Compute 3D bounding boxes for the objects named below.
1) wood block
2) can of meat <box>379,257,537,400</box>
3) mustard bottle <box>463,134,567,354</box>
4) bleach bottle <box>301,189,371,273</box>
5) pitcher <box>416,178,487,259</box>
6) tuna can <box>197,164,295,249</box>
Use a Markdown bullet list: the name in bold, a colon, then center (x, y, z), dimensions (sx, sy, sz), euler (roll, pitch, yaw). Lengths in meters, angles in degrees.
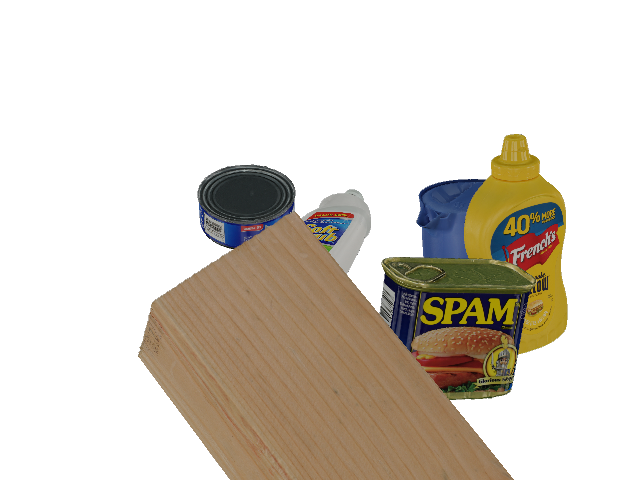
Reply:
- **wood block**: center (0.008, 0.102, 0.533), dimensions (0.090, 0.206, 0.090), euler (-34, -12, -25)
- **can of meat**: center (0.088, 0.060, 0.724), dimensions (0.102, 0.084, 0.057), euler (2, 17, -19)
- **mustard bottle**: center (0.171, 0.002, 0.931), dimensions (0.096, 0.192, 0.058), euler (-14, 23, -23)
- **bleach bottle**: center (-0.005, 0.007, 1.316), dimensions (0.103, 0.068, 0.250), euler (7, 33, 18)
- **pitcher**: center (0.199, 0.049, 1.332), dimensions (0.149, 0.243, 0.145), euler (1, 21, 10)
- **tuna can**: center (-0.065, -0.029, 0.941), dimensions (0.086, 0.034, 0.086), euler (1, 38, -1)
